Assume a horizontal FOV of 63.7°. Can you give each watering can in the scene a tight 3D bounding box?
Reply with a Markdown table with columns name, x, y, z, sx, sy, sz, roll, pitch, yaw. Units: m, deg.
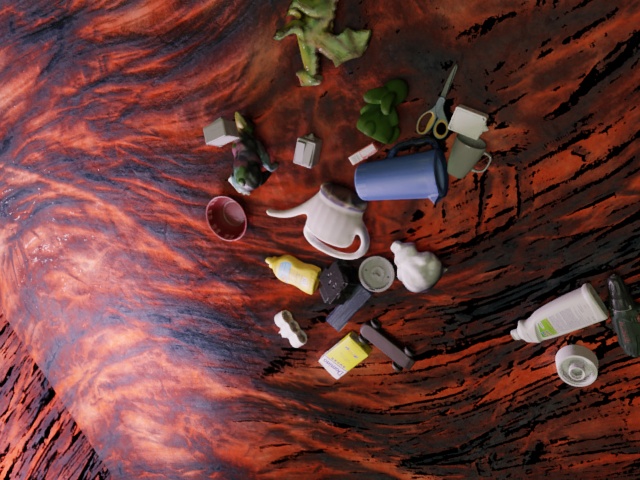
| name | x | y | z | sx | sy | sz | roll | pitch | yaw |
| --- | --- | --- | --- | --- | --- | --- | --- | --- | --- |
| watering can | 0.005 | -0.079 | 1.562 | 0.349 | 0.105 | 0.220 | 29 | 118 | 13 |

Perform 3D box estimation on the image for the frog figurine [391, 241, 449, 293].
| name | x | y | z | sx | sy | sz | roll | pitch | yaw |
| --- | --- | --- | --- | --- | --- | --- | --- | --- | --- |
| frog figurine | 0.272 | 0.069 | 1.488 | 0.158 | 0.125 | 0.135 | 44 | 142 | -10 |

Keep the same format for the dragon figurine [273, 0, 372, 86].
| name | x | y | z | sx | sy | sz | roll | pitch | yaw |
| --- | --- | --- | --- | --- | --- | --- | --- | --- | --- |
| dragon figurine | 0.030 | -0.589 | 1.381 | 0.242 | 0.125 | 0.403 | 32 | 123 | -10 |
